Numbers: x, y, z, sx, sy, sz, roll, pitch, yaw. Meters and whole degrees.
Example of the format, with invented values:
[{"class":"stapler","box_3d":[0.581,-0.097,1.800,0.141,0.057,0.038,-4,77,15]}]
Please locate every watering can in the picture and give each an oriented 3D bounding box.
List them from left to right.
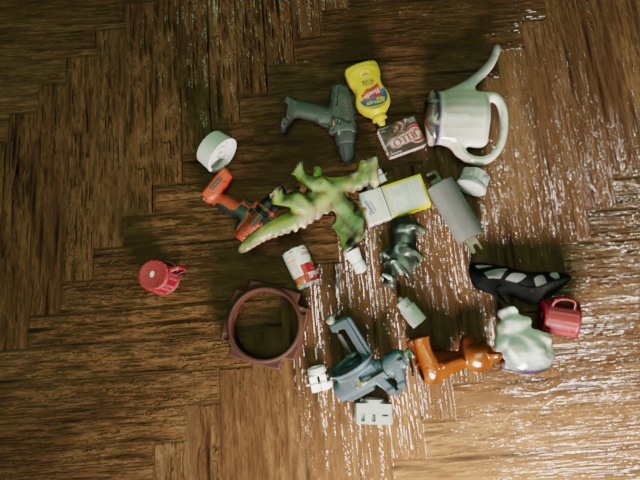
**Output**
[{"class":"watering can","box_3d":[0.397,-0.370,1.402,0.224,0.351,0.103,3,-11,3]}]

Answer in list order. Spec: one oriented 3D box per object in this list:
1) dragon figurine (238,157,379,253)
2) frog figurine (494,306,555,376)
[{"class":"dragon figurine","box_3d":[0.004,-0.066,1.319,0.244,0.413,0.120,35,-11,16]},{"class":"frog figurine","box_3d":[0.496,0.243,1.262,0.137,0.159,0.123,-8,-1,17]}]
